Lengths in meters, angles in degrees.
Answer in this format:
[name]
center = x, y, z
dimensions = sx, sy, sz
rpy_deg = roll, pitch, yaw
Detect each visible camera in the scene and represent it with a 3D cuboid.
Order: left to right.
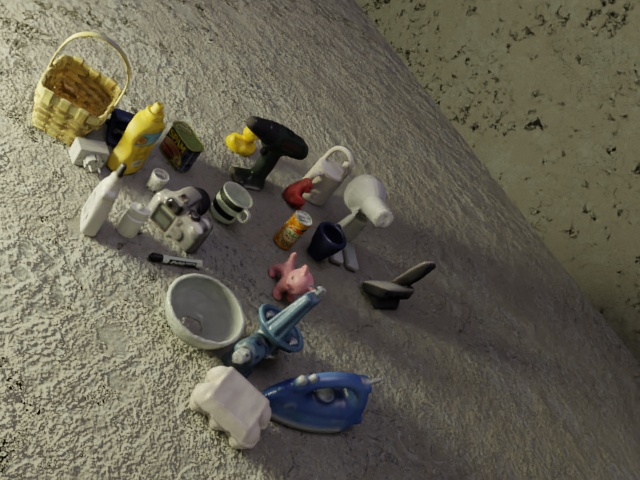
[camera]
center = -0.289, -0.066, 1.287
dimensions = 0.143, 0.100, 0.137
rpy_deg = 45, 32, 0

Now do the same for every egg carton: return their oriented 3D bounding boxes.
[egg carton]
center = -0.159, 0.303, 1.039
dimensions = 0.150, 0.069, 0.107
rpy_deg = 43, 32, -3

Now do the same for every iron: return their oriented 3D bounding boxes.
[iron]
center = 0.001, 0.305, 1.151
dimensions = 0.259, 0.141, 0.118
rpy_deg = 16, 42, -38

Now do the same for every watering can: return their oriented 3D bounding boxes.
[watering can]
center = 0.030, -0.205, 1.723
dimensions = 0.101, 0.193, 0.173
rpy_deg = 41, 32, -5

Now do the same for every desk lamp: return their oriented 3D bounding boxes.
[desk lamp]
center = 0.116, -0.055, 1.630
dimensions = 0.118, 0.213, 0.203
rpy_deg = 22, 38, -32

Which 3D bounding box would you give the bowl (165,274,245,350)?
[bowl]
center = -0.235, 0.152, 1.122
dimensions = 0.168, 0.074, 0.167
rpy_deg = 30, 35, -23

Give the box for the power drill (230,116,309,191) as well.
[power drill]
center = -0.148, -0.230, 1.536
dimensions = 0.230, 0.208, 0.075
rpy_deg = 4, 49, -46

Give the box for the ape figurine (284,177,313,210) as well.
[ape figurine]
center = -0.055, -0.142, 1.651
dimensions = 0.076, 0.092, 0.078
rpy_deg = 39, 32, -8

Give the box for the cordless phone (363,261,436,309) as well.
[cordless phone]
center = 0.222, 0.108, 1.589
dimensions = 0.148, 0.184, 0.094
rpy_deg = 2, 51, -48

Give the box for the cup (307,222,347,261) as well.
[cup]
center = 0.014, 0.006, 1.557
dimensions = 0.092, 0.094, 0.118
rpy_deg = 42, 32, -5

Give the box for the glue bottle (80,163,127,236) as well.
[glue bottle]
center = -0.412, -0.086, 1.103
dimensions = 0.037, 0.173, 0.078
rpy_deg = 21, 39, -33

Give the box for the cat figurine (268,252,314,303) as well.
[cat figurine]
center = -0.059, 0.088, 1.356
dimensions = 0.067, 0.117, 0.127
rpy_deg = 17, 41, -36

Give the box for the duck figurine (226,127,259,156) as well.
[duck figurine]
center = -0.214, -0.297, 1.656
dimensions = 0.105, 0.086, 0.077
rpy_deg = -2, 54, -50

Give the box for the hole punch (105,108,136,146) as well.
[hole punch]
center = -0.445, -0.272, 1.357
dimensions = 0.109, 0.091, 0.101
rpy_deg = 18, 40, -36

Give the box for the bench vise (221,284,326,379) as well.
[bench vise]
center = -0.078, 0.185, 1.125
dimensions = 0.121, 0.219, 0.207
rpy_deg = 40, 32, -7
